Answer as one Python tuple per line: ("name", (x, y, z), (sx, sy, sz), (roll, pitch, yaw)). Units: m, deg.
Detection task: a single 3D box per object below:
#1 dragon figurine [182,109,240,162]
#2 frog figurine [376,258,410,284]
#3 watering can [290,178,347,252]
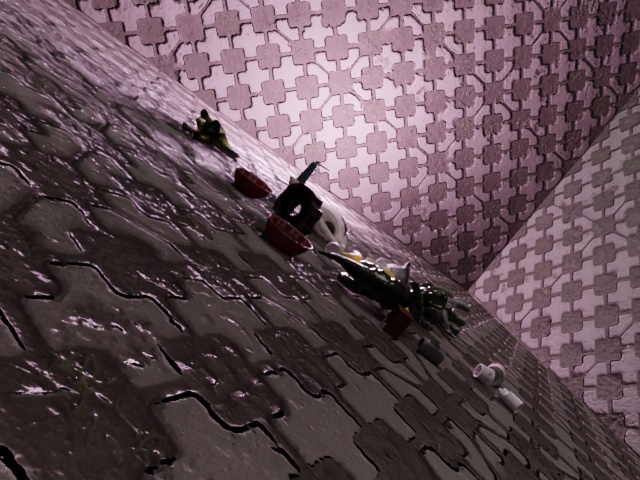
("dragon figurine", (-0.398, -0.391, 2.063), (0.416, 0.122, 0.240), (45, 3, 27))
("frog figurine", (0.275, 0.136, 2.084), (0.159, 0.122, 0.137), (2, 1, -4))
("watering can", (0.006, -0.103, 2.054), (0.103, 0.349, 0.225), (-34, -6, 13))
